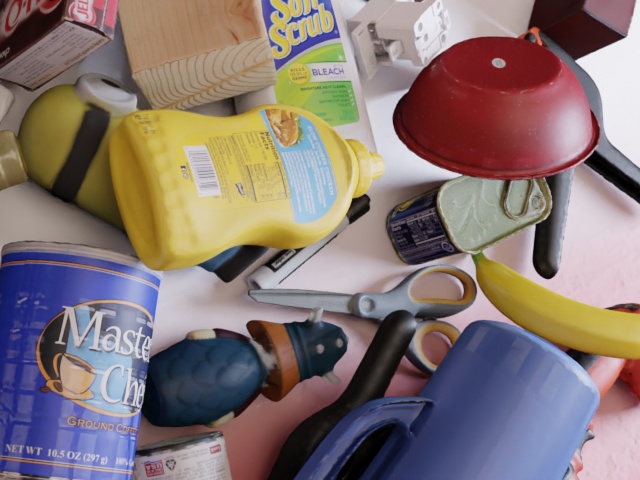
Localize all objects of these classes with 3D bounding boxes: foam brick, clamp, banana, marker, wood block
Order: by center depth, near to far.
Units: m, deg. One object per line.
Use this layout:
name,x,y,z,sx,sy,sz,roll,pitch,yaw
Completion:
wood block,-0.099,-0.204,0.729,0.091,0.090,0.206,-15,78,0
clamp,0.029,0.143,0.773,0.171,0.039,0.120,-46,129,-12
marker,-0.005,0.001,0.804,0.121,0.020,0.020,-39,98,-27
banana,0.204,0.056,0.836,0.198,0.037,0.069,23,56,6
foam brick,0.226,-0.195,0.922,0.051,0.078,0.053,25,72,-21
clamp,0.224,-0.084,0.923,0.164,0.036,0.210,-14,85,-28

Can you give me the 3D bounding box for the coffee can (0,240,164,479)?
coffee can,-0.159,0.080,0.667,0.102,0.103,0.140,13,75,-24

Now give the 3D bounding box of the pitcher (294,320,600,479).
pitcher,0.081,0.173,0.729,0.145,0.149,0.242,27,74,25

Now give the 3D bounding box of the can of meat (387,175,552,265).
can of meat,0.113,-0.022,0.830,0.101,0.084,0.057,-24,92,-28

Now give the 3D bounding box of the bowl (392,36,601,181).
bowl,0.137,-0.112,0.820,0.161,0.162,0.055,-24,133,-28

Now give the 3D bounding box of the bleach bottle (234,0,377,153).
bleach bottle,-0.034,-0.169,0.800,0.102,0.068,0.251,-11,83,-27

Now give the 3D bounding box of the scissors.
scissors,0.042,0.068,0.810,0.201,0.016,0.096,-10,88,-31

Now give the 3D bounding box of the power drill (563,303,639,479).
power drill,0.223,0.151,0.866,0.187,0.057,0.184,-31,94,-27

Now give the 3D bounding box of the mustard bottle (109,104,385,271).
mustard bottle,-0.035,-0.040,0.691,0.191,0.058,0.096,-9,74,-36

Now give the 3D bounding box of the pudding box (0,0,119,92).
pudding box,-0.163,-0.152,0.665,0.039,0.114,0.090,19,67,-34

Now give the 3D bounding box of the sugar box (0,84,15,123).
sugar box,-0.291,-0.105,0.669,0.176,0.048,0.093,35,67,-15

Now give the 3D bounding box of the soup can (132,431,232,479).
soup can,-0.087,0.183,0.702,0.068,0.069,0.102,-8,83,-27
